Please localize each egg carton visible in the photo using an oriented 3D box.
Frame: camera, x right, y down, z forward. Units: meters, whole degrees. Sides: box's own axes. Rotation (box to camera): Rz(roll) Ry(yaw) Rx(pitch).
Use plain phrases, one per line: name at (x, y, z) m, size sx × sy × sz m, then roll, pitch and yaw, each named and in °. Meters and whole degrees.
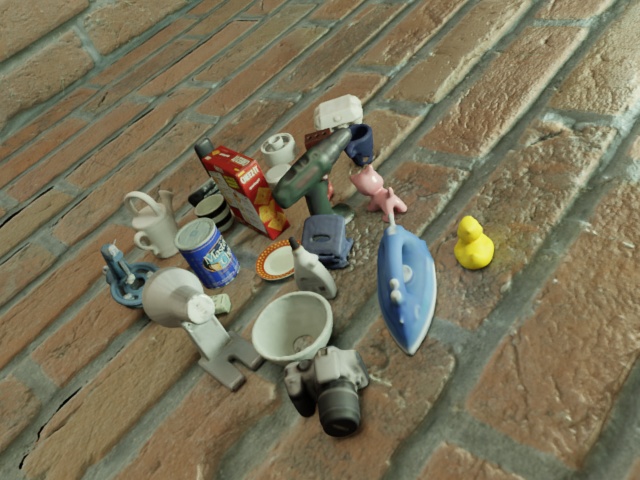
egg carton at (0.053, -0.368, 1.686) m, size 0.150 × 0.070 × 0.107 m, roll -16°, pitch 40°, yaw 11°

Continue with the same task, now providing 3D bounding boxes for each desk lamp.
desk lamp at (-0.234, 0.162, 1.130) m, size 0.202 × 0.214 × 0.118 m, roll 22°, pitch 58°, yaw 42°

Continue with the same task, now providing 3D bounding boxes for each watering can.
watering can at (-0.436, -0.057, 1.497) m, size 0.100 × 0.194 × 0.172 m, roll -16°, pitch 40°, yaw 12°

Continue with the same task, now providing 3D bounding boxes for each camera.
camera at (0.010, 0.261, 0.979) m, size 0.143 × 0.101 × 0.136 m, roll -18°, pitch 40°, yaw 9°

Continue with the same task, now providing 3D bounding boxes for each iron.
iron at (0.152, 0.074, 1.082) m, size 0.118 × 0.142 × 0.258 m, roll -12°, pitch 41°, yaw 16°

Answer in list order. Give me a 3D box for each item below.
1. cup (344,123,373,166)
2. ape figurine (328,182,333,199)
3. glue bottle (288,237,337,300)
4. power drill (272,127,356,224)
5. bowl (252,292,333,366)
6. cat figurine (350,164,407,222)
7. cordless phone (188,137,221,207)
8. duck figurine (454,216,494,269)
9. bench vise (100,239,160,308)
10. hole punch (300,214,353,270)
cup at (0.100, -0.233, 1.490) m, size 0.091 × 0.095 × 0.118 m, roll -3°, pitch 44°, yaw 25°
ape figurine at (-0.009, -0.133, 1.437) m, size 0.078 × 0.092 × 0.076 m, roll -34°, pitch 40°, yaw -10°
glue bottle at (-0.026, 0.057, 1.170) m, size 0.078 × 0.173 × 0.037 m, roll -6°, pitch 43°, yaw 22°
power drill at (0.006, -0.122, 1.325) m, size 0.230 × 0.209 × 0.075 m, roll -37°, pitch 40°, yaw -14°
bowl at (-0.044, 0.185, 1.115) m, size 0.167 × 0.075 × 0.167 m, roll -15°, pitch 40°, yaw 13°
cat figurine at (0.131, -0.118, 1.327) m, size 0.067 × 0.118 × 0.127 m, roll -38°, pitch 41°, yaw -15°
cordless phone at (-0.322, -0.183, 1.586) m, size 0.148 × 0.185 × 0.093 m, roll -43°, pitch 42°, yaw -21°
duck figurine at (0.299, -0.001, 1.132) m, size 0.077 × 0.086 × 0.104 m, roll -12°, pitch 41°, yaw 16°
bench vise at (-0.462, 0.088, 1.328) m, size 0.206 × 0.220 × 0.121 m, roll -1°, pitch 45°, yaw 27°
hole punch at (0.012, 0.005, 1.274) m, size 0.108 × 0.091 × 0.101 m, roll -2°, pitch 45°, yaw 27°
